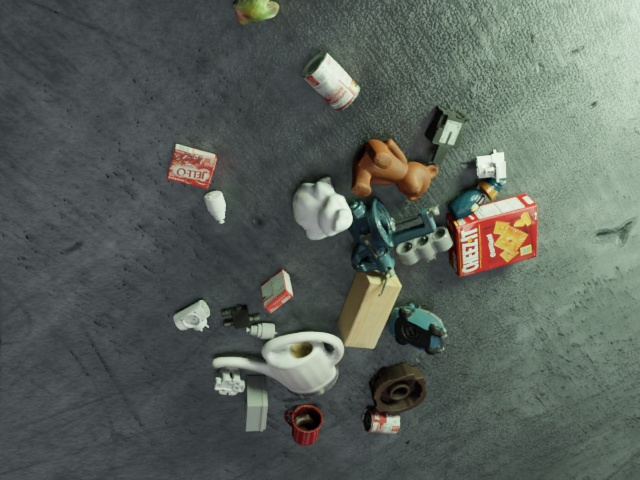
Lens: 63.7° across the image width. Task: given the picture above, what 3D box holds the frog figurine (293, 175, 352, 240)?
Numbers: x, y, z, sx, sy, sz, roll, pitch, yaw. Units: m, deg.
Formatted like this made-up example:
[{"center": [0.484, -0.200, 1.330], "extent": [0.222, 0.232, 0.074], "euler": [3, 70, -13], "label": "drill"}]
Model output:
[{"center": [0.003, -0.057, 1.125], "extent": [0.122, 0.163, 0.135], "euler": [10, 119, -16], "label": "frog figurine"}]

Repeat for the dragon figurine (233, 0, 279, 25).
[{"center": [-0.064, -0.558, 0.865], "extent": [0.242, 0.124, 0.404], "euler": [12, 121, -39], "label": "dragon figurine"}]

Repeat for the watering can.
[{"center": [-0.093, 0.335, 1.378], "extent": [0.346, 0.106, 0.220], "euler": [-16, 129, 13], "label": "watering can"}]
